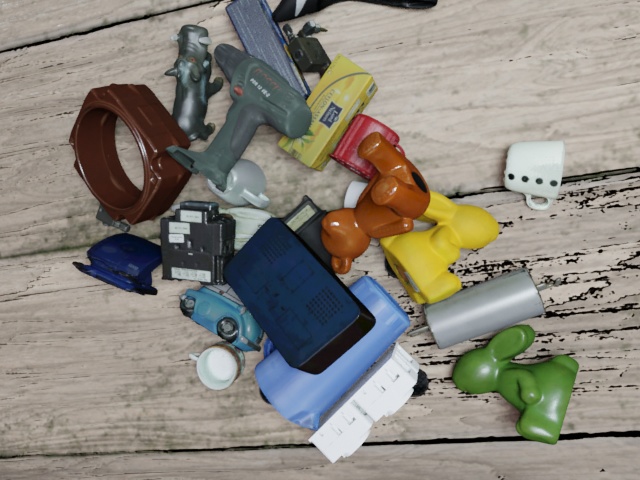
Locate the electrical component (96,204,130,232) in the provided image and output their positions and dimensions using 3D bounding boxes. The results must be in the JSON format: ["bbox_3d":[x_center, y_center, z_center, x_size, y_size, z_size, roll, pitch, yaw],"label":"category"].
[{"bbox_3d":[-0.387,-0.056,0.996,0.094,0.021,0.063,27,98,10],"label":"electrical component"}]

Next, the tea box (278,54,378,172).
[{"bbox_3d":[0.015,-0.198,0.861,0.068,0.098,0.169,37,98,8],"label":"tea box"}]

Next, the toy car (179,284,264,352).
[{"bbox_3d":[-0.154,0.118,0.919,0.162,0.109,0.103,28,74,21],"label":"toy car"}]

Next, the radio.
[{"bbox_3d":[-0.038,0.083,0.812,0.131,0.073,0.230,-45,56,1],"label":"radio"}]

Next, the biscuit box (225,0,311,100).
[{"bbox_3d":[-0.082,-0.311,0.897,0.063,0.059,0.202,-26,87,14],"label":"biscuit box"}]

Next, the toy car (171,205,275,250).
[{"bbox_3d":[-0.172,-0.022,0.931,0.202,0.056,0.073,4,94,12],"label":"toy car"}]

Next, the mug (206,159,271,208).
[{"bbox_3d":[-0.137,-0.089,0.895,0.109,0.107,0.081,45,102,9],"label":"mug"}]

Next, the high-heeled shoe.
[{"bbox_3d":[0.058,-0.372,0.850,0.249,0.086,0.145,-32,86,8],"label":"high-heeled shoe"}]

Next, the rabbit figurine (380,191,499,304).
[{"bbox_3d":[0.189,0.000,0.838,0.173,0.122,0.162,-31,76,-2],"label":"rabbit figurine"}]

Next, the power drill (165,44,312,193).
[{"bbox_3d":[-0.138,-0.187,0.827,0.232,0.085,0.207,35,78,27],"label":"power drill"}]

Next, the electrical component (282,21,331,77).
[{"bbox_3d":[-0.009,-0.311,0.879,0.045,0.078,0.102,-33,79,36],"label":"electrical component"}]

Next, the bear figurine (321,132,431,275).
[{"bbox_3d":[0.057,-0.043,0.784,0.196,0.131,0.120,-31,52,30],"label":"bear figurine"}]

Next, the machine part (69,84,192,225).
[{"bbox_3d":[-0.323,-0.143,0.907,0.201,0.087,0.201,52,130,6],"label":"machine part"}]

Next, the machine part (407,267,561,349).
[{"bbox_3d":[0.251,0.106,0.831,0.243,0.079,0.079,-23,87,12],"label":"machine part"}]

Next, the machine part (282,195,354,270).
[{"bbox_3d":[-0.002,-0.003,0.904,0.084,0.039,0.139,-44,81,3],"label":"machine part"}]

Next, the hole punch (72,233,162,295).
[{"bbox_3d":[-0.339,0.040,0.947,0.142,0.115,0.092,24,89,10],"label":"hole punch"}]

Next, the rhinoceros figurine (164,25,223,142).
[{"bbox_3d":[-0.219,-0.261,0.905,0.073,0.112,0.190,13,104,14],"label":"rhinoceros figurine"}]

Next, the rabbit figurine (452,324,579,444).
[{"bbox_3d":[0.287,0.207,0.811,0.170,0.121,0.159,16,92,26],"label":"rabbit figurine"}]

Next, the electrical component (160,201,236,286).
[{"bbox_3d":[-0.200,0.003,0.884,0.115,0.058,0.134,6,101,13],"label":"electrical component"}]
